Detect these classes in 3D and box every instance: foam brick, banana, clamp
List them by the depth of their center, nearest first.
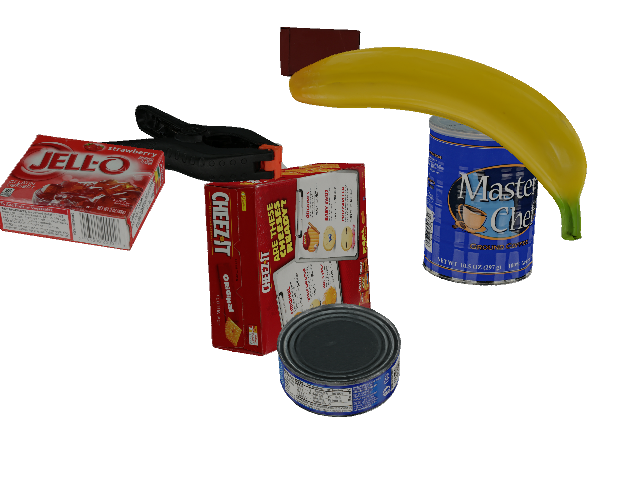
[{"bbox_3d":[0.078,-0.075,0.626,0.198,0.069,0.037,29,-11,16],"label":"banana"},{"bbox_3d":[-0.119,-0.075,0.908,0.172,0.039,0.120,13,36,26],"label":"clamp"},{"bbox_3d":[-0.001,-0.198,1.127,0.078,0.051,0.053,0,12,-11],"label":"foam brick"}]

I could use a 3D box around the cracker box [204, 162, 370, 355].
[{"bbox_3d":[-0.029,0.011,1.089,0.072,0.164,0.213,3,11,31],"label":"cracker box"}]

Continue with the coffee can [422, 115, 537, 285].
[{"bbox_3d":[0.148,-0.042,0.981,0.103,0.140,0.103,1,18,0],"label":"coffee can"}]

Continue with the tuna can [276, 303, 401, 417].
[{"bbox_3d":[0.013,0.083,0.744,0.086,0.034,0.086,-2,34,1],"label":"tuna can"}]

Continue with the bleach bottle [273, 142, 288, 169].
[{"bbox_3d":[-0.062,0.003,1.309,0.102,0.251,0.068,-10,25,-35],"label":"bleach bottle"}]

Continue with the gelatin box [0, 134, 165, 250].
[{"bbox_3d":[-0.152,-0.033,0.679,0.089,0.030,0.073,9,40,8],"label":"gelatin box"}]
